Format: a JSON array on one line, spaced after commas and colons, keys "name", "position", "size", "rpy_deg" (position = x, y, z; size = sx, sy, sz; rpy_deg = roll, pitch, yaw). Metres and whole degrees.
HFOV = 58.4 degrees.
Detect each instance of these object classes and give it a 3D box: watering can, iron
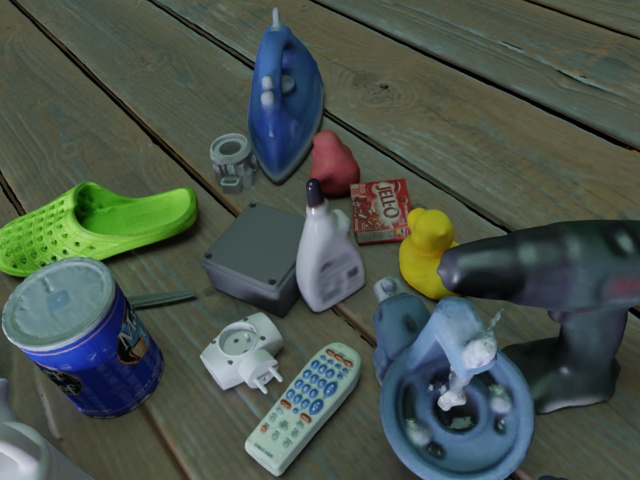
[{"name": "watering can", "position": [-0.262, 0.193, 0.455], "size": [0.101, 0.194, 0.172], "rpy_deg": [-39, 53, -24]}, {"name": "iron", "position": [-0.061, -0.218, 0.831], "size": [0.118, 0.142, 0.258], "rpy_deg": [-4, 47, 6]}]

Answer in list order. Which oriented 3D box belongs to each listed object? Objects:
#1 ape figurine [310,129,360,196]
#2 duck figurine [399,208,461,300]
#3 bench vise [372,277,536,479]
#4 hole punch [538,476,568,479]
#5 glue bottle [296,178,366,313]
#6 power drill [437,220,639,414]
[{"name": "ape figurine", "position": [0.014, -0.106, 0.750], "size": [0.076, 0.092, 0.078], "rpy_deg": [33, 61, 33]}, {"name": "duck figurine", "position": [0.127, 0.009, 0.631], "size": [0.077, 0.086, 0.104], "rpy_deg": [-23, 48, -11]}, {"name": "bench vise", "position": [0.084, 0.101, 0.462], "size": [0.122, 0.220, 0.206], "rpy_deg": [-33, 51, -19]}, {"name": "hole punch", "position": [0.190, 0.230, 0.415], "size": [0.108, 0.091, 0.101], "rpy_deg": [26, 57, 29]}, {"name": "glue bottle", "position": [0.005, 0.002, 0.598], "size": [0.078, 0.173, 0.037], "rpy_deg": [-29, 49, -16]}, {"name": "power drill", "position": [0.210, 0.063, 0.483], "size": [0.229, 0.209, 0.075], "rpy_deg": [-11, 47, -1]}]
